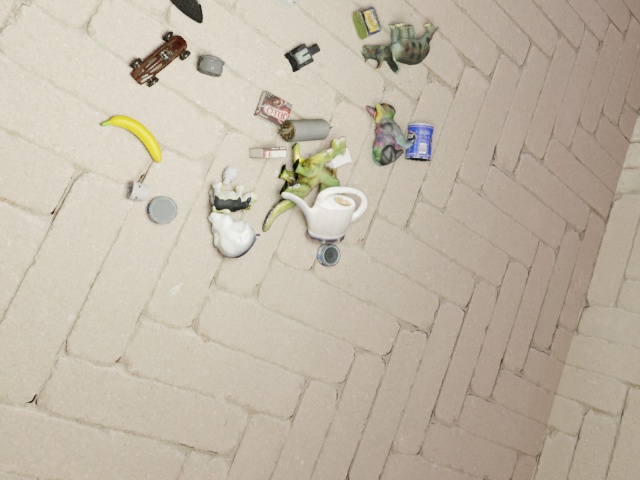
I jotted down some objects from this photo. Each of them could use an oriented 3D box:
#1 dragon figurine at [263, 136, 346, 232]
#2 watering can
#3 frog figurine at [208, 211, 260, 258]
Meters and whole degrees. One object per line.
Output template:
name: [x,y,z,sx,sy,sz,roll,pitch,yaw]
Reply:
dragon figurine: [-0.028,-0.187,1.796,0.241,0.407,0.124,19,13,-32]
watering can: [0.005,-0.090,1.791,0.348,0.219,0.106,-2,37,-28]
frog figurine: [-0.288,-0.024,1.641,0.136,0.157,0.126,-22,32,33]
